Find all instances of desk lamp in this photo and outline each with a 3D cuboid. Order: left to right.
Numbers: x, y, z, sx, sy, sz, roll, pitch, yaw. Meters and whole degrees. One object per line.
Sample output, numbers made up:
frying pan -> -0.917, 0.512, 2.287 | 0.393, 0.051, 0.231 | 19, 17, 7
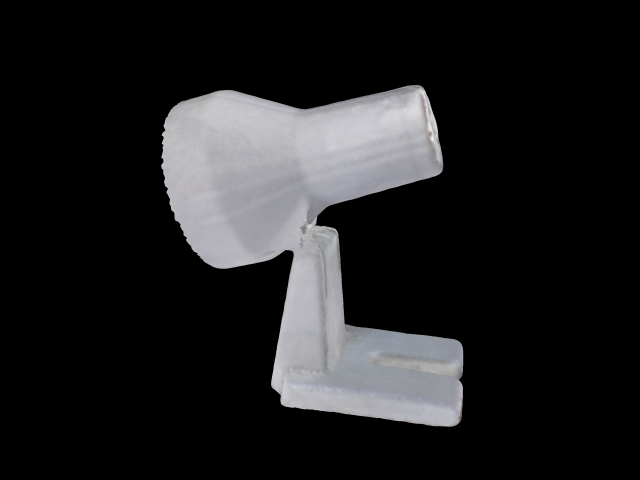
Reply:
desk lamp -> 0.004, 0.001, 0.400 | 0.203, 0.214, 0.118 | 4, 19, 12
